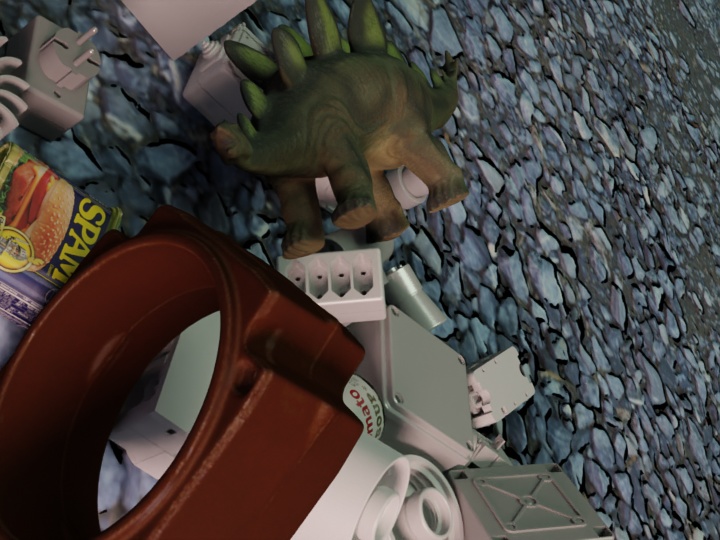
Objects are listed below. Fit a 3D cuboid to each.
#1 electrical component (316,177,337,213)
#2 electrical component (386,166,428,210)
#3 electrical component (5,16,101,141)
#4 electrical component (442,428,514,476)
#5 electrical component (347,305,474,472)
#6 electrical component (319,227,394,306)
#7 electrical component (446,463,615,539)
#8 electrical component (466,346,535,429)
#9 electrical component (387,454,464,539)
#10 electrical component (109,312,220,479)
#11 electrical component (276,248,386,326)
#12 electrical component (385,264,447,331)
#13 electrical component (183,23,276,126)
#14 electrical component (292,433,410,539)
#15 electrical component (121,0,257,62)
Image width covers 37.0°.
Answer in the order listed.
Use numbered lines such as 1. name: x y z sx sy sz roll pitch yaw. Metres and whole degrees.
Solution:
1. electrical component: -0.034 -0.110 0.952 0.100 0.048 0.099 29 48 -39
2. electrical component: 0.056 -0.088 1.047 0.045 0.055 0.045 30 47 -39
3. electrical component: -0.202 -0.138 0.729 0.047 0.077 0.065 29 48 -40
4. electrical component: 0.096 0.166 0.941 0.055 0.066 0.048 37 7 -21
5. electrical component: 0.039 0.102 0.897 0.109 0.056 0.108 37 35 -33
6. electrical component: 0.000 0.000 0.931 0.077 0.043 0.079 -27 92 -55
7. electrical component: 0.134 0.212 0.884 0.109 0.056 0.108 0 24 -19
8. electrical component: 0.112 0.112 0.992 0.089 0.056 0.050 -22 86 -55
9. electrical component: 0.037 0.196 0.839 0.108 0.060 0.108 30 47 -38
10. electrical component: -0.106 0.066 0.736 0.089 0.062 0.150 41 41 -29
11. electrical component: -0.021 0.023 0.871 0.075 0.083 0.047 81 4 -61
12. electrical component: 0.044 0.028 0.973 0.065 0.044 0.044 59 35 2
13. electrical component: -0.100 -0.149 0.880 0.096 0.061 0.061 42 40 -28
14. electrical component: -0.009 0.163 0.756 0.099 0.064 0.099 -49 151 -39
15. electrical component: -0.116 -0.246 0.843 0.089 0.150 0.061 49 39 -20
